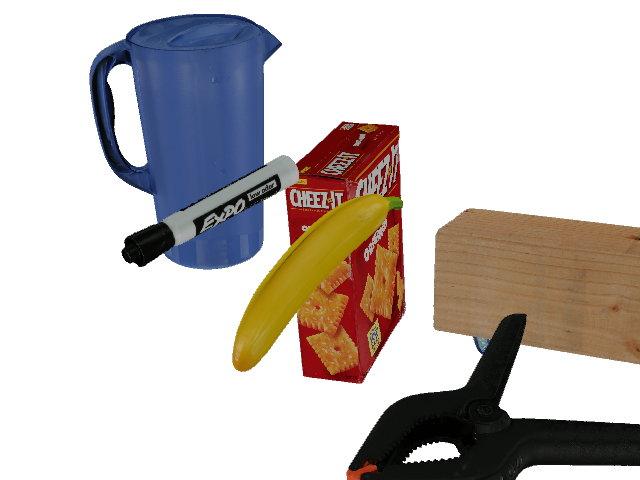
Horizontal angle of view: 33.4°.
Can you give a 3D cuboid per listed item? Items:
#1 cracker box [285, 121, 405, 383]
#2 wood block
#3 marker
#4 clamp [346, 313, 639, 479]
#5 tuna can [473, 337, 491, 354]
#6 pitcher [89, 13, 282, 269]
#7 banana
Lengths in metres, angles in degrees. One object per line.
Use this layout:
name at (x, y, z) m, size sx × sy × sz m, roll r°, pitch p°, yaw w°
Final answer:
cracker box at (0.032, 0.008, 1.060) m, size 0.072 × 0.214 × 0.164 m, roll 5°, pitch 25°, yaw 20°
wood block at (0.206, 0.035, 0.886) m, size 0.206 × 0.090 × 0.090 m, roll 8°, pitch 19°, yaw 26°
marker at (-0.062, -0.017, 0.614) m, size 0.120 × 0.020 × 0.020 m, roll -31°, pitch 17°, yaw -32°
clamp at (0.103, 0.115, 0.686) m, size 0.209 × 0.036 × 0.165 m, roll -14°, pitch 33°, yaw -20°
tuna can at (0.205, 0.094, 1.280) m, size 0.034 × 0.086 × 0.086 m, roll -7°, pitch -3°, yaw 22°
pitcher at (-0.127, -0.097, 1.069) m, size 0.149 × 0.243 × 0.144 m, roll 12°, pitch 29°, yaw 26°
banana at (-0.007, 0.027, 0.862) m, size 0.037 × 0.198 × 0.069 m, roll 43°, pitch -4°, yaw 38°
